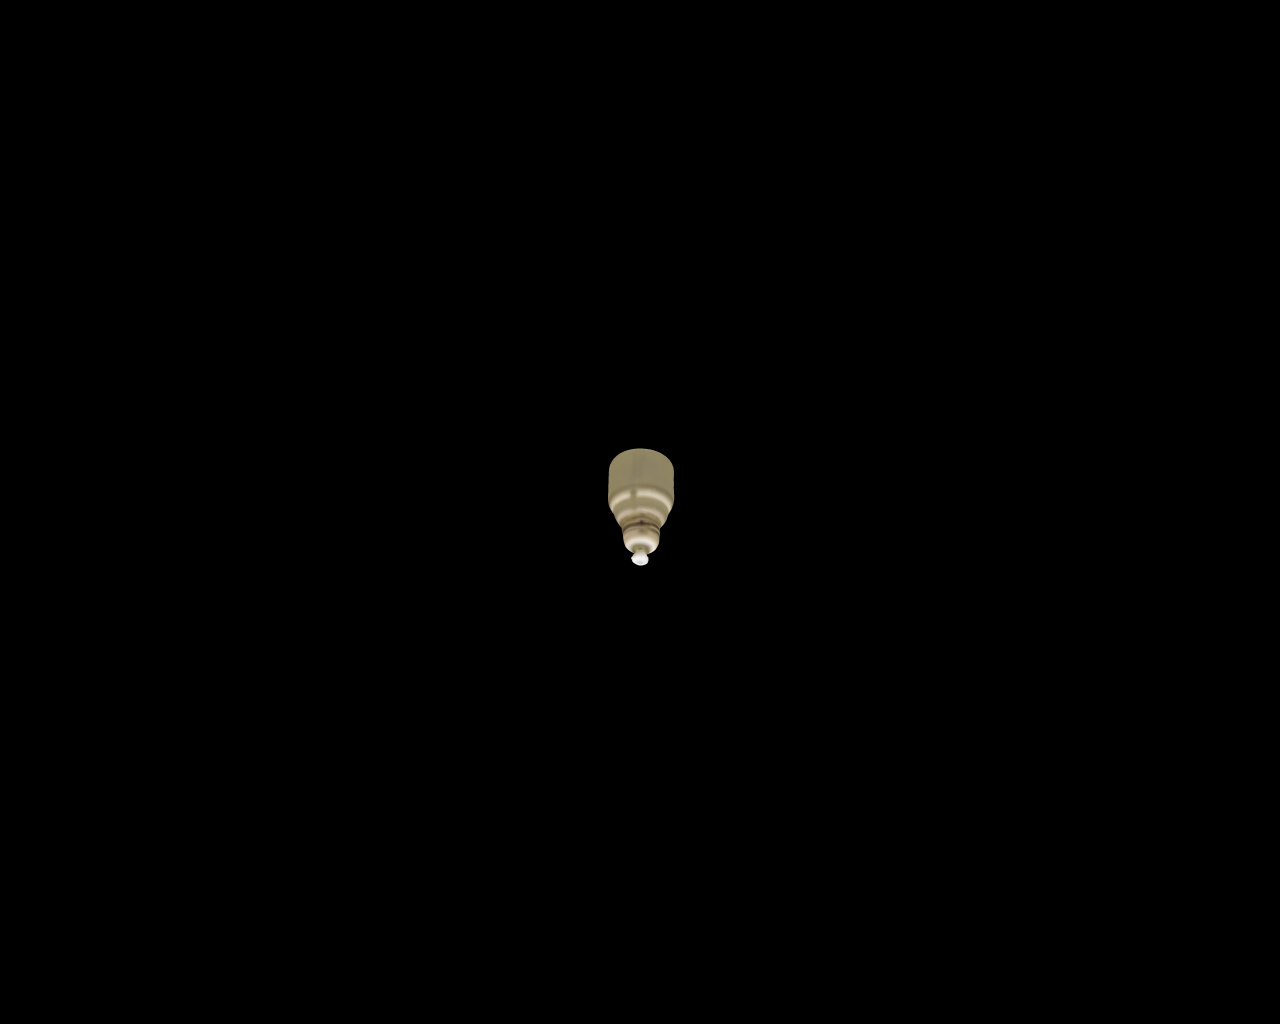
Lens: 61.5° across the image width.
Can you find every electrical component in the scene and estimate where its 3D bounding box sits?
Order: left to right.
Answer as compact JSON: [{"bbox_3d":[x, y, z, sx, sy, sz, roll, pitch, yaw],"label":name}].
[{"bbox_3d":[0.001,-0.003,0.650,0.040,0.078,0.040,0,-35,0],"label":"electrical component"}]
